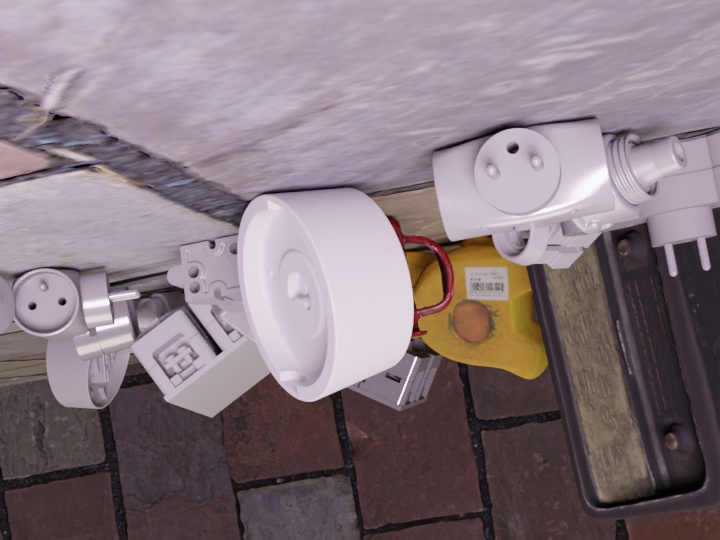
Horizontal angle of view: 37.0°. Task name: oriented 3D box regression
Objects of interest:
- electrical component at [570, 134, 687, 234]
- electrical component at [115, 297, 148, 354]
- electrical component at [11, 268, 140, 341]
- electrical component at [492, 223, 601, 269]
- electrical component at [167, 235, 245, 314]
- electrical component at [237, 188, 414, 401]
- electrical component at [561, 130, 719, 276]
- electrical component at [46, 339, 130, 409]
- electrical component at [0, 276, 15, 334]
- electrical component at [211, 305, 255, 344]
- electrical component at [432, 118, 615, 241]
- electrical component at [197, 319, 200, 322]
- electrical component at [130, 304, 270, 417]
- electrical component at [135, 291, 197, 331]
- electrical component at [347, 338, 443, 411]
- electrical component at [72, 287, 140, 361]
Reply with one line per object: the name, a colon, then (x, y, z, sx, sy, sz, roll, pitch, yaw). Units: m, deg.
electrical component: (0.130, -0.048, 0.536, 0.062, 0.048, 0.048, -21, 170, 36)
electrical component: (-0.209, 0.052, 1.025, 0.055, 0.047, 0.055, -10, 175, -1)
electrical component: (-0.187, 0.022, 0.718, 0.079, 0.043, 0.077, -9, 175, -9)
electrical component: (0.122, -0.028, 0.714, 0.055, 0.048, 0.066, -2, 146, -32)
electrical component: (-0.084, 0.003, 0.705, 0.066, 0.048, 0.055, -11, 168, 14)
electrical component: (-0.014, 0.009, 0.561, 0.060, 0.108, 0.108, -14, 178, -28)
electrical component: (0.183, -0.034, 0.619, 0.138, 0.073, 0.052, -12, 175, 29)
electrical component: (-0.264, 0.087, 1.059, 0.064, 0.099, 0.099, -4, 176, 11)
electrical component: (-0.248, 0.025, 0.658, 0.078, 0.040, 0.040, -12, 175, 28)
electrical component: (-0.060, 0.013, 0.772, 0.066, 0.076, 0.047, 40, -177, -33)
electrical component: (0.072, -0.042, 0.482, 0.077, 0.043, 0.079, -11, 176, 12)
electrical component: (-0.156, 0.042, 1.035, 0.043, 0.043, 0.081, -8, 175, -21)
electrical component: (-0.117, 0.062, 0.905, 0.105, 0.060, 0.186, -38, 169, -5)
electrical component: (-0.183, 0.042, 0.976, 0.062, 0.043, 0.043, -3, 172, -45)
electrical component: (-0.021, 0.067, 1.042, 0.186, 0.060, 0.105, 22, -176, 16)
electrical component: (-0.206, 0.042, 0.867, 0.047, 0.055, 0.055, -13, 176, -6)
